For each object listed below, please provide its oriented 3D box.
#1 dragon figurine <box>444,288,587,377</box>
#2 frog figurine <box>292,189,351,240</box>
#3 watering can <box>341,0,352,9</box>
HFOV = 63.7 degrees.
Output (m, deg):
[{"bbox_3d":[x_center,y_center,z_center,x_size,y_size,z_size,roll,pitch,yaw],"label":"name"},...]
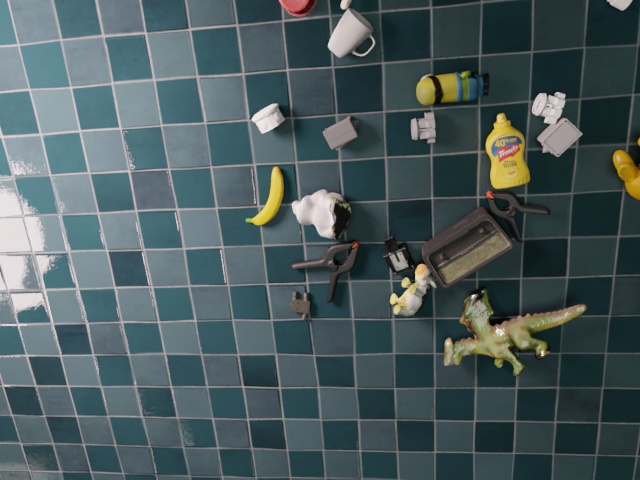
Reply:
[{"bbox_3d":[0.525,0.245,1.487,0.243,0.123,0.406,43,107,0],"label":"dragon figurine"},{"bbox_3d":[0.004,-0.073,1.454,0.160,0.125,0.135,8,126,42],"label":"frog figurine"},{"bbox_3d":[0.102,-0.740,1.199,0.223,0.105,0.344,41,108,-7],"label":"watering can"}]
